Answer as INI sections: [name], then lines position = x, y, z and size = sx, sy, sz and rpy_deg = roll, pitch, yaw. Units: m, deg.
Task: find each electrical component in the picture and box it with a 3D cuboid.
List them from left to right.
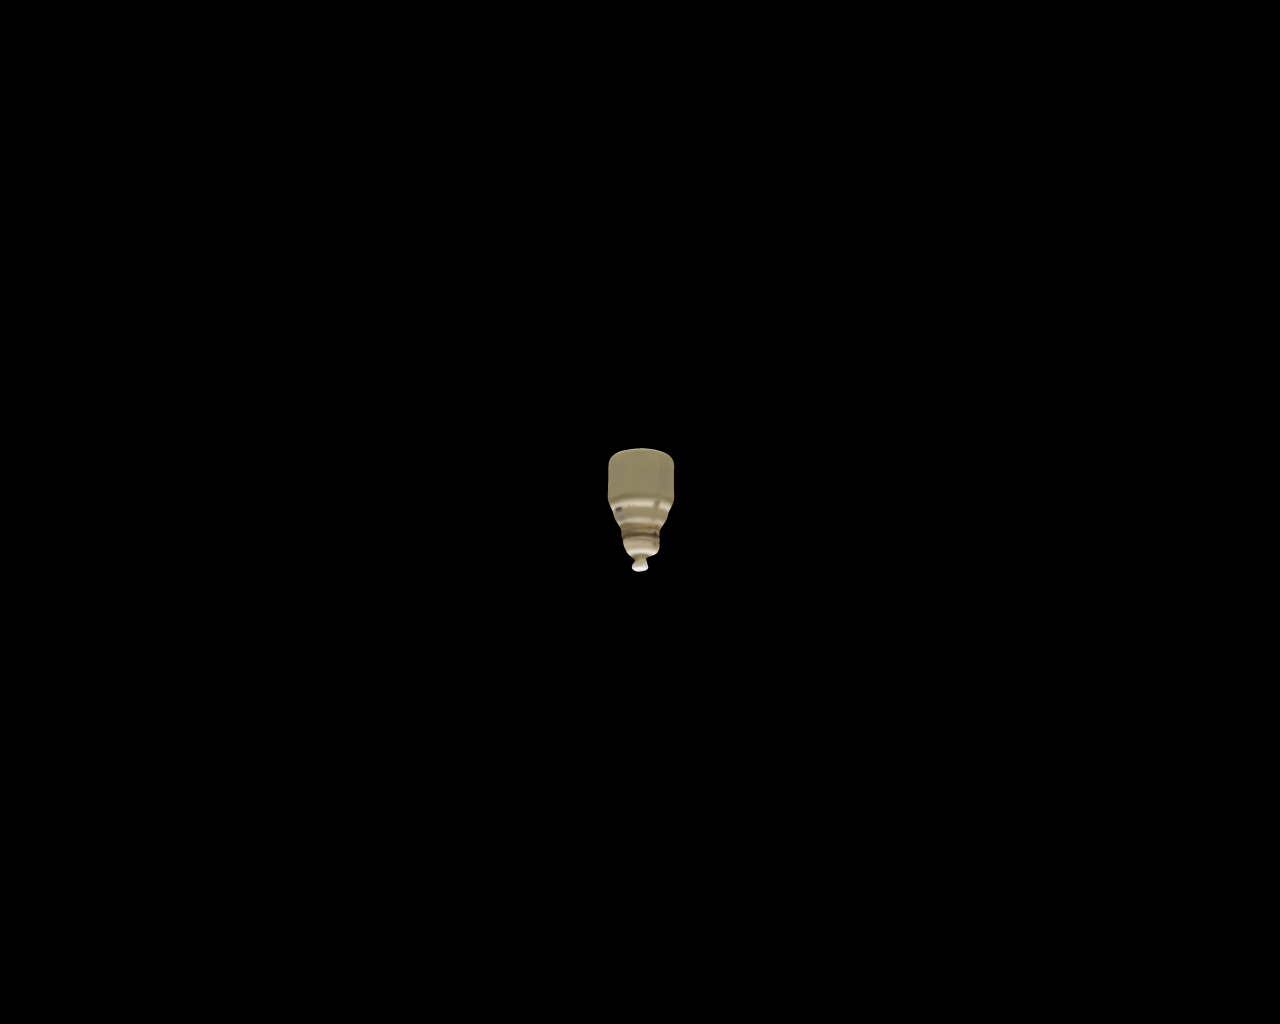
[electrical component]
position = 0.001, -0.003, 0.650
size = 0.040, 0.078, 0.040
rpy_deg = 0, -14, 0
